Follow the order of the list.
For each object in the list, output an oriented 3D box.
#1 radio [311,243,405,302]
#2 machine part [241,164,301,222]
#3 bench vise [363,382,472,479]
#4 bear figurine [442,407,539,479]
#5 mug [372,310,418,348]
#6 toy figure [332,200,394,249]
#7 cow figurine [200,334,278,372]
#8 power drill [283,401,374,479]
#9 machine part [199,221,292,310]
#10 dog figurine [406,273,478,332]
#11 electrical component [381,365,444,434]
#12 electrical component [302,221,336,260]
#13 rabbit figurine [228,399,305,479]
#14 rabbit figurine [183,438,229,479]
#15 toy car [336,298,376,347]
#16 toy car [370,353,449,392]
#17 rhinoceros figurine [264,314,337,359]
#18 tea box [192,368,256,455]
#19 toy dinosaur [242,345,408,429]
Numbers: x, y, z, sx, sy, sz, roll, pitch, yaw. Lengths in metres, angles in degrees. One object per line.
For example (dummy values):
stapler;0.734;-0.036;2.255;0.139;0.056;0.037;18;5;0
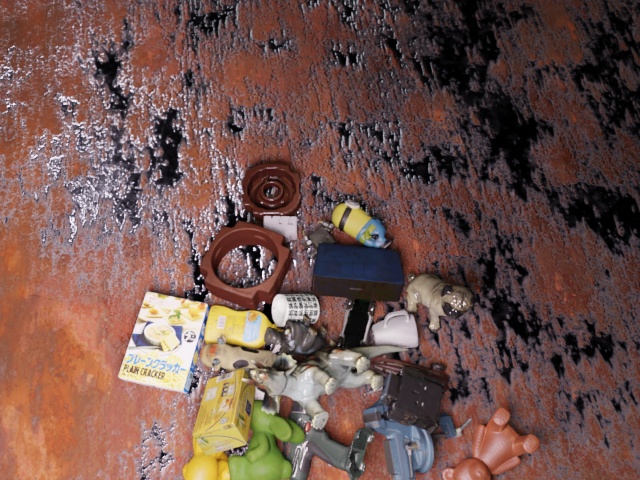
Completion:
radio;0.096;0.082;1.384;0.230;0.073;0.131;6;40;-2
machine part;-0.134;-0.131;1.493;0.179;0.056;0.179;1;66;-2
bench vise;0.221;0.434;1.244;0.240;0.128;0.224;2;55;-25
bear figurine;0.380;0.495;1.218;0.196;0.131;0.120;-36;67;-23
mug;0.184;0.225;1.335;0.107;0.109;0.081;-11;40;1
toy figure;0.113;-0.034;1.454;0.180;0.082;0.089;44;70;12
cow figurine;-0.188;0.286;1.271;0.195;0.127;0.085;11;61;-1
power drill;0.012;0.434;1.208;0.208;0.085;0.232;5;68;29
machine part;-0.187;0.064;1.376;0.202;0.087;0.201;19;61;10
dog figurine;0.293;0.126;1.336;0.172;0.190;0.121;37;69;14
electrical component;0.203;0.350;1.193;0.134;0.058;0.115;23;44;-2
electrical component;-0.001;-0.005;1.452;0.102;0.045;0.078;-30;71;-15
rabbit figurine;-0.122;0.434;1.175;0.159;0.121;0.170;-13;67;19
rabbit figurine;-0.239;0.493;1.155;0.122;0.173;0.162;9;71;4
toy car;0.090;0.221;1.356;0.074;0.056;0.202;13;65;9
toy car;0.217;0.329;1.320;0.202;0.053;0.089;17;70;3
rhinoceros figurine;-0.049;0.241;1.287;0.112;0.190;0.073;-52;40;13
tea box;-0.202;0.366;1.159;0.098;0.068;0.170;-19;26;12
toy dinosaur;0.008;0.299;1.221;0.405;0.131;0.192;-11;22;-44
